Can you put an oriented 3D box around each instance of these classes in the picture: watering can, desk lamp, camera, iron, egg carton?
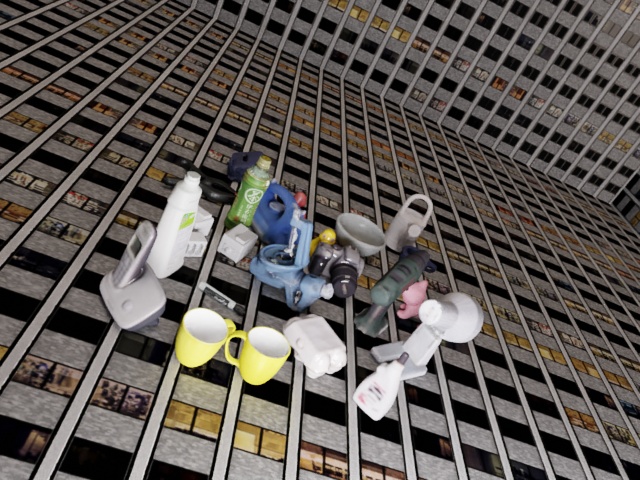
[{"bbox_3d":[0.289,-0.056,1.816,0.101,0.194,0.172,12,33,-27],"label":"watering can"},{"bbox_3d":[0.260,0.218,1.342,0.204,0.213,0.117,-2,41,-42],"label":"desk lamp"},{"bbox_3d":[0.051,0.077,1.500,0.143,0.100,0.136,21,30,-13],"label":"camera"},{"bbox_3d":[-0.121,-0.092,1.574,0.119,0.141,0.257,0,40,-40],"label":"iron"},{"bbox_3d":[-0.014,0.227,1.241,0.107,0.069,0.150,-4,43,-44],"label":"egg carton"}]

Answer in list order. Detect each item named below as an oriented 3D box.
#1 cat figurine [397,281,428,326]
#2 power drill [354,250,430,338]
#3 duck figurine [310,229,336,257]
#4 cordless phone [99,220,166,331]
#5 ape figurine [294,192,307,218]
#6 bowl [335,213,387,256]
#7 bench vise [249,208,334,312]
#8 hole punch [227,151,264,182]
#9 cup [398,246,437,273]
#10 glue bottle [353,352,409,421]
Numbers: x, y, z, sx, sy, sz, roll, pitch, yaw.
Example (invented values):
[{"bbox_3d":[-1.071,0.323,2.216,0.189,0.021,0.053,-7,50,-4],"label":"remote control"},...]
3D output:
[{"bbox_3d":[0.263,0.164,1.527,0.127,0.117,0.067,32,29,7],"label":"cat figurine"},{"bbox_3d":[0.174,0.131,1.410,0.075,0.208,0.230,37,30,16],"label":"power drill"},{"bbox_3d":[0.015,0.006,1.594,0.077,0.086,0.104,26,29,-5],"label":"duck figurine"},{"bbox_3d":[-0.341,0.067,1.091,0.094,0.185,0.147,-6,44,-46],"label":"cordless phone"},{"bbox_3d":[-0.068,-0.100,1.682,0.076,0.092,0.077,17,31,-19],"label":"ape figurine"},{"bbox_3d":[0.110,-0.004,1.703,0.168,0.074,0.167,21,30,-13],"label":"bowl"},{"bbox_3d":[-0.044,0.043,1.348,0.207,0.219,0.121,27,29,-3],"label":"bench vise"},{"bbox_3d":[-0.227,-0.230,1.750,0.101,0.091,0.108,17,31,-19],"label":"hole punch"},{"bbox_3d":[0.275,0.083,1.687,0.118,0.095,0.092,27,29,-3],"label":"cup"},{"bbox_3d":[0.134,0.288,1.167,0.078,0.173,0.037,39,31,18],"label":"glue bottle"}]
